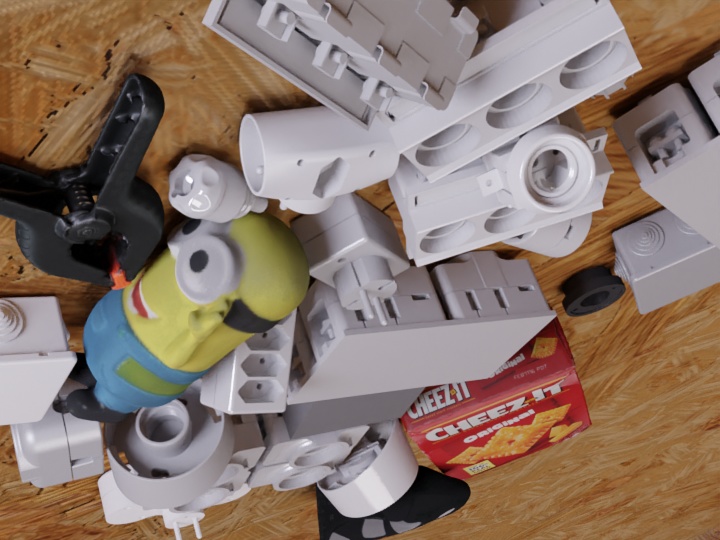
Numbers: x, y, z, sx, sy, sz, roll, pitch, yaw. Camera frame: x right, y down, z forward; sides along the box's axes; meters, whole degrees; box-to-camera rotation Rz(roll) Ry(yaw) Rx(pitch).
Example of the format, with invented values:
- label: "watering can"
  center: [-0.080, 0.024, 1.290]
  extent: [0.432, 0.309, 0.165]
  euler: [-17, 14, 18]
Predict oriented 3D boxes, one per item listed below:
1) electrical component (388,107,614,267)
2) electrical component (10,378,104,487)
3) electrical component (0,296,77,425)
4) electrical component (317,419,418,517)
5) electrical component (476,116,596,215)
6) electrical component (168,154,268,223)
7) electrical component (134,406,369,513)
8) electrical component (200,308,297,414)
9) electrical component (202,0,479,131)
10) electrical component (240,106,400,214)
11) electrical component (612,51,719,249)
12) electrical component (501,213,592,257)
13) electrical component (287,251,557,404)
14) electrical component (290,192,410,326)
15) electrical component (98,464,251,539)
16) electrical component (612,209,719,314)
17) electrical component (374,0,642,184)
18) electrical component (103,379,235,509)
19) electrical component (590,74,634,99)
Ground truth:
- label: "electrical component"
  center: [0.082, -0.056, 0.653]
  extent: [0.121, 0.063, 0.078]
  euler: [-17, 154, -5]
- label: "electrical component"
  center: [-0.223, 0.119, 0.787]
  extent: [0.059, 0.053, 0.095]
  euler: [-11, 153, -18]
- label: "electrical component"
  center: [-0.233, 0.057, 0.664]
  extent: [0.100, 0.048, 0.099]
  euler: [-1, 149, -34]
- label: "electrical component"
  center: [0.005, 0.184, 1.024]
  extent: [0.099, 0.099, 0.064]
  euler: [-26, 111, 12]
- label: "electrical component"
  center: [0.098, -0.057, 0.583]
  extent: [0.066, 0.048, 0.055]
  euler: [-24, -163, -4]
- label: "electrical component"
  center: [-0.076, -0.043, 0.599]
  extent: [0.035, 0.035, 0.061]
  euler: [-35, 153, 28]
- label: "electrical component"
  center: [-0.096, 0.154, 0.940]
  extent: [0.186, 0.060, 0.105]
  euler: [-7, 152, -25]
- label: "electrical component"
  center: [-0.087, 0.050, 0.739]
  extent: [0.047, 0.083, 0.076]
  euler: [4, -177, -41]
- label: "electrical component"
  center: [-0.003, -0.114, 0.464]
  extent: [0.121, 0.063, 0.078]
  euler: [24, 89, -56]
- label: "electrical component"
  center: [-0.026, -0.057, 0.595]
  extent: [0.077, 0.043, 0.079]
  euler: [-9, 153, -21]
- label: "electrical component"
  center: [0.258, -0.082, 0.732]
  extent: [0.105, 0.060, 0.186]
  euler: [-33, 152, 24]
- label: "electrical component"
  center: [0.120, -0.039, 0.727]
  extent: [0.047, 0.055, 0.055]
  euler: [8, 142, -40]
- label: "electrical component"
  center: [0.038, 0.041, 0.816]
  extent: [0.186, 0.060, 0.105]
  euler: [-3, 150, -31]
- label: "electrical component"
  center: [0.000, 0.000, 0.688]
  extent: [0.047, 0.076, 0.066]
  euler: [-29, 153, 18]
- label: "electrical component"
  center: [-0.166, 0.215, 0.993]
  extent: [0.138, 0.073, 0.052]
  euler: [-6, 151, -27]
- label: "electrical component"
  center: [0.257, -0.014, 0.879]
  extent: [0.100, 0.048, 0.099]
  euler: [-25, 154, 9]
- label: "electrical component"
  center: [0.070, -0.105, 0.548]
  extent: [0.121, 0.063, 0.079]
  euler: [-28, 153, 16]
- label: "electrical component"
  center: [-0.145, 0.127, 0.814]
  extent: [0.099, 0.099, 0.064]
  euler: [-16, 148, -9]
- label: "electrical component"
  center: [0.131, -0.118, 0.596]
  extent: [0.040, 0.040, 0.046]
  euler: [-29, 159, 18]
